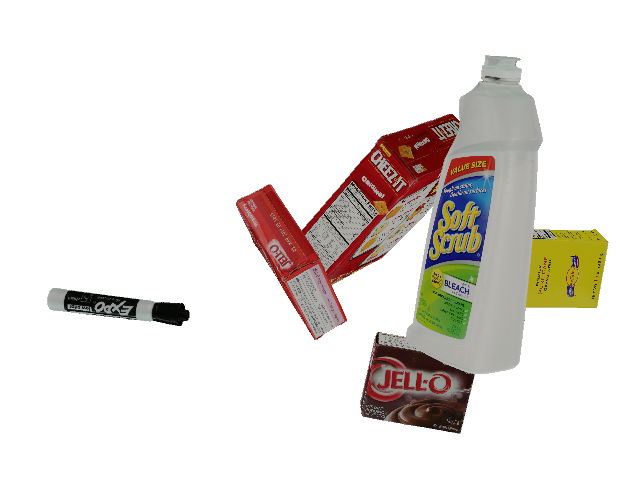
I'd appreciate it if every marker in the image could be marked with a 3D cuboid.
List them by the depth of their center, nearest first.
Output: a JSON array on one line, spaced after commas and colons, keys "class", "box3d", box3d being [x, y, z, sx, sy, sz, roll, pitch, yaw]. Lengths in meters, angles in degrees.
[{"class": "marker", "box3d": [-0.166, 0.055, 0.878, 0.121, 0.020, 0.020, 6, 1, 14]}]

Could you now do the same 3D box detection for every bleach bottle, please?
[{"class": "bleach bottle", "box3d": [0.129, -0.024, 0.873, 0.067, 0.251, 0.103, -5, 16, -33]}]

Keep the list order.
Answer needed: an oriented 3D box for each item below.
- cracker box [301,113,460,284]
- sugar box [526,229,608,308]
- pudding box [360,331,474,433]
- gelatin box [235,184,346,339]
[{"class": "cracker box", "box3d": [0.071, -0.045, 1.247, 0.163, 0.072, 0.214, -25, -19, -51]}, {"class": "sugar box", "box3d": [0.254, 0.034, 1.303, 0.176, 0.093, 0.048, -1, 21, -10]}, {"class": "pudding box", "box3d": [0.106, 0.154, 1.159, 0.113, 0.090, 0.039, 9, 23, -2]}, {"class": "gelatin box", "box3d": [-0.019, 0.015, 0.716, 0.030, 0.073, 0.089, -31, -34, -4]}]
